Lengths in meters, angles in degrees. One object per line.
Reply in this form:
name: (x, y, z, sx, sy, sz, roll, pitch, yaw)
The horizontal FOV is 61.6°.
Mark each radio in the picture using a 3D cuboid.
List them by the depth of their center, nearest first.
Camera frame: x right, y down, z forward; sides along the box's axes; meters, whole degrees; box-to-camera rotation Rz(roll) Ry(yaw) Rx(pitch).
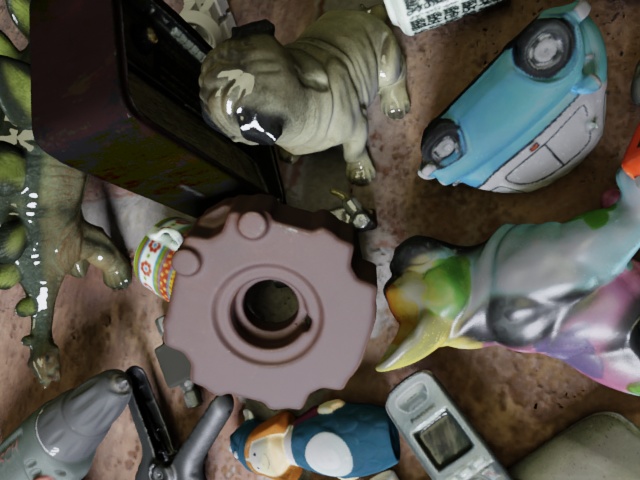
radio: (-0.112, -0.098, 0.426, 0.073, 0.229, 0.131, -17, 74, 15)

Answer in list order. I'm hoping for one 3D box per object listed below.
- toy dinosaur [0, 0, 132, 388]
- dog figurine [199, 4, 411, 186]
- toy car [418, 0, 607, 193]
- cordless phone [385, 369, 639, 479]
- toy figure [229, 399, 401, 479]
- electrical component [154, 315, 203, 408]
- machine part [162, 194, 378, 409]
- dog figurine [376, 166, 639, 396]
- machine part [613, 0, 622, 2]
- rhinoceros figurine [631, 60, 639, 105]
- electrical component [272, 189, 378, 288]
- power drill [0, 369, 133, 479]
toy dinosaur: (-0.242, -0.103, 0.486, 0.105, 0.198, 0.471, 1, 85, 16)
dog figurine: (-0.004, -0.138, 0.413, 0.121, 0.190, 0.172, 9, 85, 19)
toy car: (0.153, -0.089, 0.403, 0.103, 0.109, 0.161, 43, 107, 0)
cordless phone: (0.147, 0.153, 0.385, 0.146, 0.088, 0.184, -42, 68, 10)
toy figure: (-0.012, 0.168, 0.449, 0.155, 0.057, 0.064, -12, 66, 18)
electrical component: (-0.122, 0.108, 0.511, 0.063, 0.021, 0.094, -27, 76, 13)
machine part: (-0.039, 0.052, 0.432, 0.179, 0.056, 0.179, 0, 108, 1)
dog figurine: (0.151, 0.058, 0.384, 0.219, 0.108, 0.191, -33, 77, 16)
machine part: (0.297, -0.234, 0.383, 0.243, 0.079, 0.079, -12, 80, 16)
rhinoceros figurine: (0.321, -0.105, 0.366, 0.191, 0.073, 0.112, 17, 100, 18)
electrical component: (0.000, -0.001, 0.471, 0.102, 0.045, 0.078, -7, 80, 18)
power drill: (-0.225, 0.248, 0.482, 0.232, 0.086, 0.207, -31, 78, 24)
